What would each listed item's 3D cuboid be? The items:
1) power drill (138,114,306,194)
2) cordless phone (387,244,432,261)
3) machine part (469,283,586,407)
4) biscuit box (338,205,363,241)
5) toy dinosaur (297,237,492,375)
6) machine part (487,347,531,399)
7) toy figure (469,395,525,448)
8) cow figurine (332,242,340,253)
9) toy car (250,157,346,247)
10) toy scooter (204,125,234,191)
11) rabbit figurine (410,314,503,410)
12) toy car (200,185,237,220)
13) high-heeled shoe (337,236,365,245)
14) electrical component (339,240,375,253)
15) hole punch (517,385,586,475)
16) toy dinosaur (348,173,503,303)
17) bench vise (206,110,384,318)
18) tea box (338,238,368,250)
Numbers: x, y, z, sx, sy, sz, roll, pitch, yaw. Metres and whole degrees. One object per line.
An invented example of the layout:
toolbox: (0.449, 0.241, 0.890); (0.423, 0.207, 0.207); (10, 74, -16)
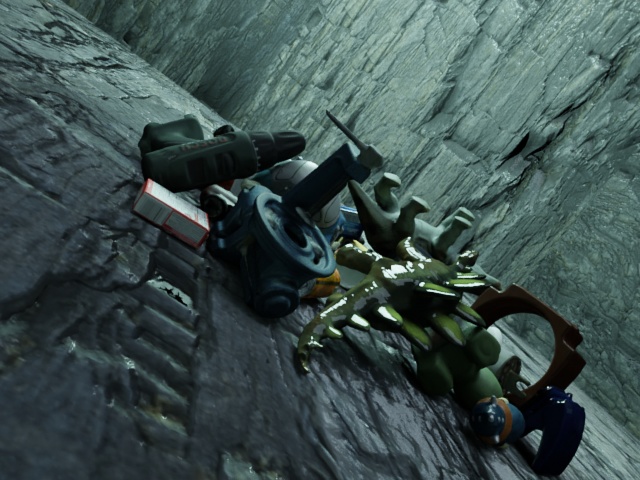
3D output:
power drill: (-0.163, -0.132, 0.796); (0.232, 0.085, 0.208); (-23, 36, -29)
cordless phone: (0.188, 0.103, 1.027); (0.184, 0.146, 0.089); (33, 18, -27)
machine part: (0.345, 0.198, 0.962); (0.087, 0.201, 0.201); (33, 8, -42)
biscuit box: (-0.006, -0.052, 1.130); (0.203, 0.059, 0.063); (13, 11, -5)
toy dinosaur: (0.105, 0.073, 0.711); (0.199, 0.105, 0.471); (15, 22, 42)
machine part: (0.254, 0.193, 0.927); (0.079, 0.079, 0.243); (30, 0, -42)
toy figure: (0.240, 0.248, 0.732); (0.154, 0.058, 0.064); (31, 30, -51)
cow figurine: (-0.001, -0.001, 0.992); (0.068, 0.098, 0.167); (42, 7, -12)
toy car: (-0.026, -0.059, 0.790); (0.161, 0.103, 0.109); (41, 52, -2)
toy scooter: (-0.165, -0.125, 1.007); (0.184, 0.075, 0.135); (-81, 148, -54)
rabbit figurine: (0.207, 0.196, 0.818); (0.170, 0.121, 0.159); (54, -4, -22)
toy car: (-0.097, -0.017, 0.833); (0.202, 0.053, 0.089); (36, 6, -2)
high-heeled shoe: (0.002, -0.050, 1.232); (0.249, 0.086, 0.145); (19, -13, -5)
electrical component: (0.088, 0.052, 1.086); (0.119, 0.075, 0.048); (50, 7, -6)
hole punch: (0.350, 0.289, 0.814); (0.142, 0.116, 0.092); (30, 19, -41)
toy dinosaur: (0.177, -0.003, 1.067); (0.405, 0.192, 0.131); (24, 22, -11)
bench vise: (-0.027, -0.033, 0.625); (0.128, 0.240, 0.224); (38, 23, -25)
tea box: (0.104, 0.065, 1.164); (0.169, 0.068, 0.098); (35, 9, -8)
